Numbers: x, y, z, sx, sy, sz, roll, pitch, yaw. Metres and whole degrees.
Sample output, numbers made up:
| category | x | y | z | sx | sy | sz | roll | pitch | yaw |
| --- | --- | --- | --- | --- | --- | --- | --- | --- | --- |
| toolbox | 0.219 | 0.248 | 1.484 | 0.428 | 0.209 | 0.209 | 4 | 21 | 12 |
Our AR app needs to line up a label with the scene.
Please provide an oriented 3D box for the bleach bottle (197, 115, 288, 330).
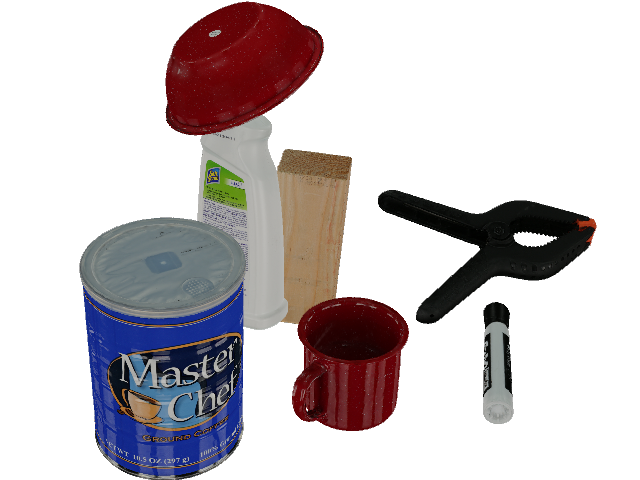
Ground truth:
| category | x | y | z | sx | sy | sz | roll | pitch | yaw |
| --- | --- | --- | --- | --- | --- | --- | --- | --- | --- |
| bleach bottle | -0.080 | -0.037 | 1.121 | 0.103 | 0.251 | 0.068 | 15 | 25 | 25 |

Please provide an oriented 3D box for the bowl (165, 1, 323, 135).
| category | x | y | z | sx | sy | sz | roll | pitch | yaw |
| --- | --- | --- | --- | --- | --- | --- | --- | --- | --- |
| bowl | -0.081 | -0.167 | 0.963 | 0.162 | 0.055 | 0.162 | -20 | 36 | 15 |

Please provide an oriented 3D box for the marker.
| category | x | y | z | sx | sy | sz | roll | pitch | yaw |
| --- | --- | --- | --- | --- | --- | --- | --- | --- | --- |
| marker | 0.119 | 0.078 | 0.718 | 0.020 | 0.020 | 0.121 | 0 | 29 | 9 |

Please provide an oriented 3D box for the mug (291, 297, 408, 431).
| category | x | y | z | sx | sy | sz | roll | pitch | yaw |
| --- | --- | --- | --- | --- | --- | --- | --- | --- | --- |
| mug | 0.019 | 0.112 | 0.903 | 0.093 | 0.081 | 0.117 | 24 | 39 | 32 |

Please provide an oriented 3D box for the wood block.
| category | x | y | z | sx | sy | sz | roll | pitch | yaw |
| --- | --- | --- | --- | --- | --- | --- | --- | --- | --- |
| wood block | -0.017 | -0.003 | 1.378 | 0.090 | 0.206 | 0.090 | 7 | 24 | 2 |

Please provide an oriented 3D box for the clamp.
| category | x | y | z | sx | sy | sz | roll | pitch | yaw |
| --- | --- | --- | --- | --- | --- | --- | --- | --- | --- |
| clamp | 0.168 | 0.011 | 1.036 | 0.210 | 0.164 | 0.036 | -2 | -42 | -5 |

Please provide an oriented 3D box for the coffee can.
| category | x | y | z | sx | sy | sz | roll | pitch | yaw |
| --- | --- | --- | --- | --- | --- | --- | --- | --- | --- |
| coffee can | -0.101 | 0.070 | 0.699 | 0.103 | 0.140 | 0.103 | 2 | 33 | -2 |
